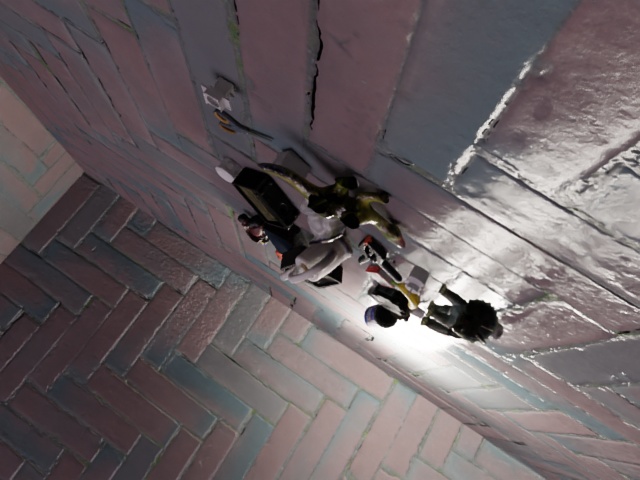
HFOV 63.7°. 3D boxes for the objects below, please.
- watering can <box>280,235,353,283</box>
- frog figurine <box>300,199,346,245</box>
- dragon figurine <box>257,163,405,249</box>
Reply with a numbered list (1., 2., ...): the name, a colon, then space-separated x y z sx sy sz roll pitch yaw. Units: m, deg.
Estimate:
1. watering can: -0.019 0.068 1.690 0.103 0.226 0.346 57 162 -6
2. frog figurine: 0.005 -0.075 1.495 0.137 0.123 0.159 180 73 -74
3. dragon figurine: 0.040 -0.087 1.316 0.411 0.123 0.240 26 171 5
